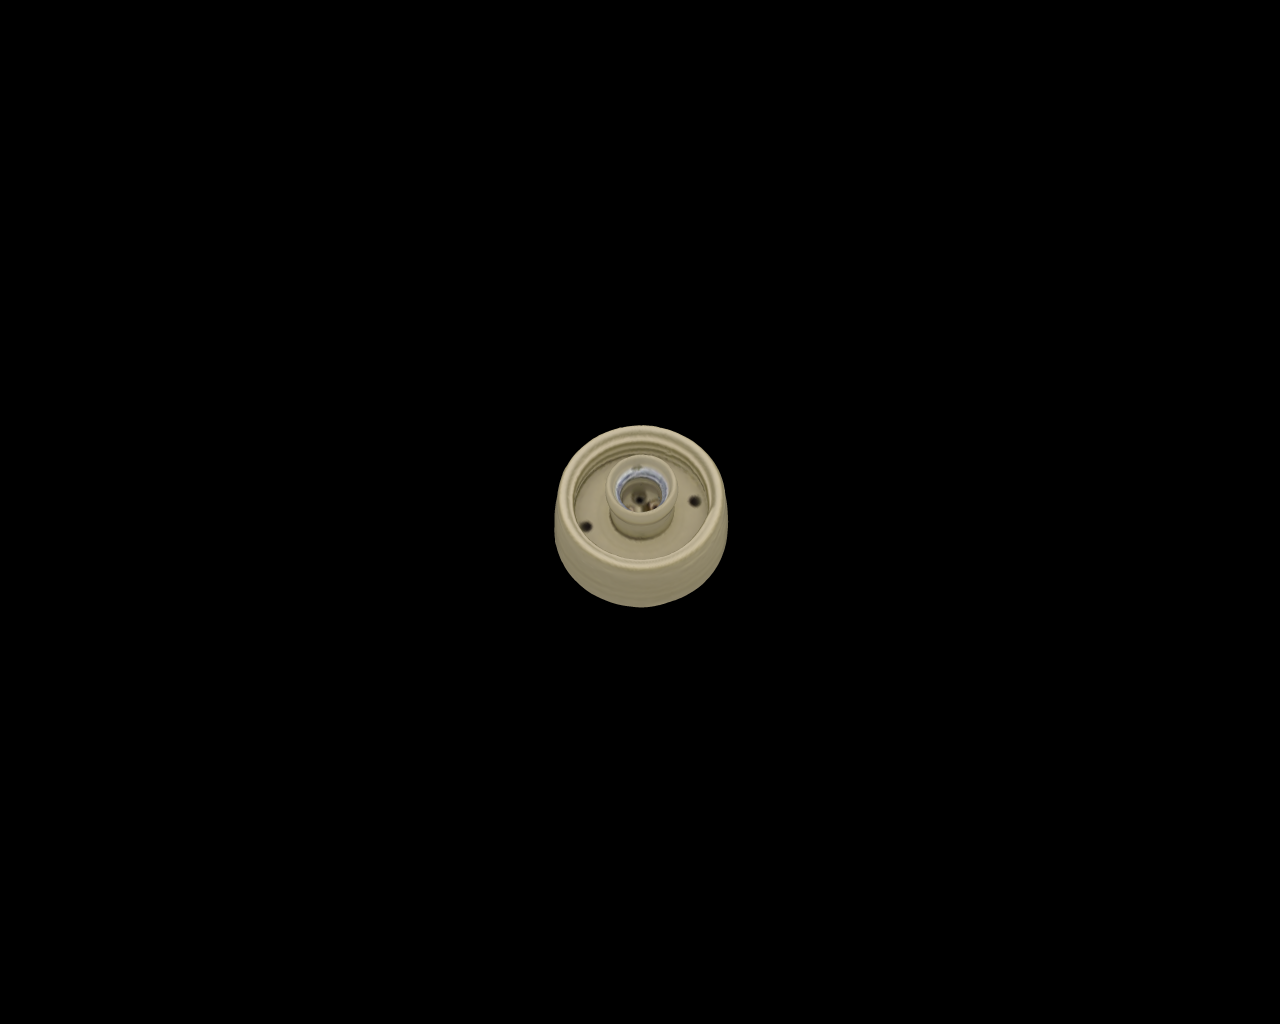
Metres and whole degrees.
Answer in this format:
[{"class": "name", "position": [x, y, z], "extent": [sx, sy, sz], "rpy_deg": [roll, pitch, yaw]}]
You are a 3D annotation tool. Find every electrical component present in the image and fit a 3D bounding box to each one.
[{"class": "electrical component", "position": [0.001, -0.003, 0.650], "extent": [0.108, 0.108, 0.060], "rpy_deg": [0, -28, 0]}]
